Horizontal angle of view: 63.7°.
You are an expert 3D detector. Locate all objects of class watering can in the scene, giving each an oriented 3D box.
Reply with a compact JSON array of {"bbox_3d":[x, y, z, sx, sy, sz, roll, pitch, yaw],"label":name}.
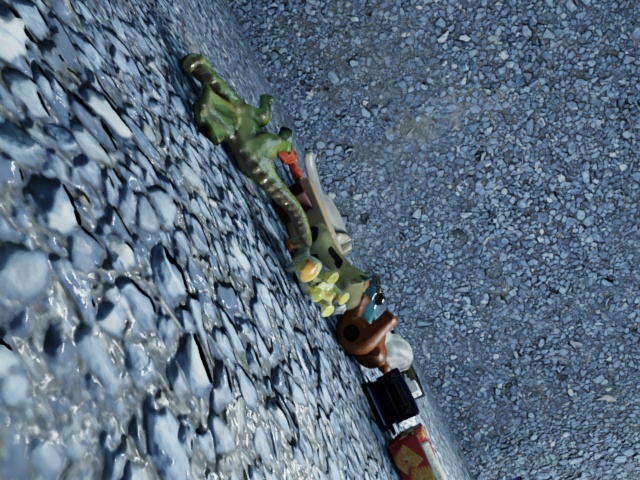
[{"bbox_3d":[0.004,-0.071,1.410,0.340,0.104,0.229,83,-15,-60],"label":"watering can"}]

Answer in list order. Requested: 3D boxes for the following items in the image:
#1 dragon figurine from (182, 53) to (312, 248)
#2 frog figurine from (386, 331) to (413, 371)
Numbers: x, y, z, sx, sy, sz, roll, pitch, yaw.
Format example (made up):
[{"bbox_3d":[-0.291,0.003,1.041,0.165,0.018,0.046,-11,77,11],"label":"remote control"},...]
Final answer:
[{"bbox_3d":[-0.145,-0.174,0.923,0.242,0.121,0.416,9,50,-61],"label":"dragon figurine"},{"bbox_3d":[0.209,0.313,1.543,0.138,0.122,0.159,-17,92,-65],"label":"frog figurine"}]
